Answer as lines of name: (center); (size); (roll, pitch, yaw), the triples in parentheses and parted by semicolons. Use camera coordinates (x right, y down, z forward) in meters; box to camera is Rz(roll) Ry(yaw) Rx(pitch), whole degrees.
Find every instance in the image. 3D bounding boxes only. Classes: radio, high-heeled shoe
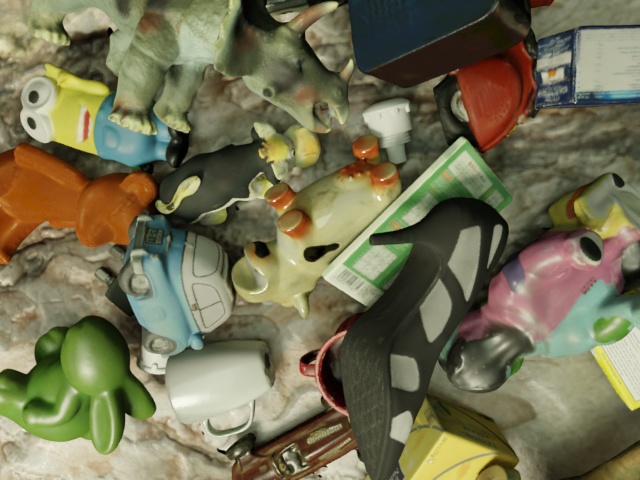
radio: (0.087, -0.255, 0.433); (0.131, 0.073, 0.229); (-8, 88, 40)
high-heeled shoe: (0.101, 0.086, 0.482); (0.145, 0.086, 0.248); (-2, 100, -25)

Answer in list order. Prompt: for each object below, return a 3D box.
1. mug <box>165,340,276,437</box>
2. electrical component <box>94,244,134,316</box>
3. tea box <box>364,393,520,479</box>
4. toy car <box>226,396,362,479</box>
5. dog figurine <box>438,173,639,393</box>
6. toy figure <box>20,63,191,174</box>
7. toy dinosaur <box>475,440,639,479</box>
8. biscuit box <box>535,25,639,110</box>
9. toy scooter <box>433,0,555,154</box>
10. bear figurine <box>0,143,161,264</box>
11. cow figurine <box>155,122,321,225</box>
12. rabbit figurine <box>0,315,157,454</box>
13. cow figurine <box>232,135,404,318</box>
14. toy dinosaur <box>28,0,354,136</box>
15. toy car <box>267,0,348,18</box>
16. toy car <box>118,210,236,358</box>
mug: (-0.103, 0.162, 0.596); (0.107, 0.081, 0.109); (-18, 90, 6)
electrical component: (-0.219, 0.053, 0.633); (0.094, 0.021, 0.063); (40, 104, 4)
tea box: (0.111, 0.254, 0.556); (0.098, 0.068, 0.169); (23, 104, -16)
toy car: (-0.016, 0.234, 0.604); (0.202, 0.053, 0.089); (-32, 89, 16)
dog figurine: (0.200, 0.055, 0.507); (0.108, 0.191, 0.219); (44, 139, -1)
toy figure: (-0.229, -0.123, 0.577); (0.180, 0.089, 0.082); (14, 85, 1)
toy dinosaur: (0.236, 0.283, 0.504); (0.198, 0.105, 0.471); (27, 111, -26)
biscuit box: (0.285, -0.142, 0.440); (0.203, 0.063, 0.059); (-4, 101, -7)
toy scooter: (0.161, -0.177, 0.486); (0.135, 0.075, 0.183); (-14, 91, 15)
bear figurine: (-0.272, -0.027, 0.581); (0.196, 0.132, 0.120); (20, 142, 13)
cow figurine: (-0.083, -0.072, 0.544); (0.167, 0.098, 0.068); (-27, 87, 15)
rabbit figurine: (-0.264, 0.159, 0.590); (0.159, 0.121, 0.170); (47, 125, 1)
cow figurine: (-0.001, -0.002, 0.537); (0.195, 0.086, 0.127); (-31, 134, 1)
toy dinosaur: (-0.152, -0.221, 0.485); (0.405, 0.131, 0.192); (41, 107, 22)
toy car: (-0.047, -0.255, 0.528); (0.202, 0.056, 0.073); (-7, 104, 15)
toy car: (-0.138, 0.043, 0.557); (0.103, 0.109, 0.161); (-5, 134, -3)
